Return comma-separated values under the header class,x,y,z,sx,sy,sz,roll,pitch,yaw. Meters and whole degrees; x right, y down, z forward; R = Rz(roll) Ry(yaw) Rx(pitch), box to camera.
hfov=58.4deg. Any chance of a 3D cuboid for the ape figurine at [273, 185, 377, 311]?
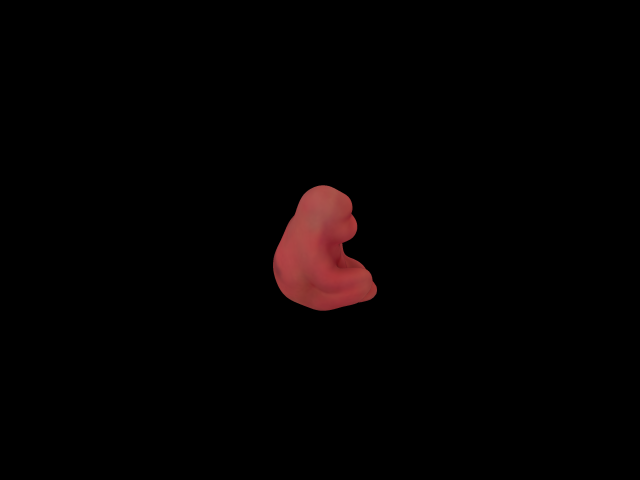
class,x,y,z,sx,sy,sz,roll,pitch,yaw
ape figurine,0.004,0.001,0.400,0.076,0.092,0.077,-2,50,-2
